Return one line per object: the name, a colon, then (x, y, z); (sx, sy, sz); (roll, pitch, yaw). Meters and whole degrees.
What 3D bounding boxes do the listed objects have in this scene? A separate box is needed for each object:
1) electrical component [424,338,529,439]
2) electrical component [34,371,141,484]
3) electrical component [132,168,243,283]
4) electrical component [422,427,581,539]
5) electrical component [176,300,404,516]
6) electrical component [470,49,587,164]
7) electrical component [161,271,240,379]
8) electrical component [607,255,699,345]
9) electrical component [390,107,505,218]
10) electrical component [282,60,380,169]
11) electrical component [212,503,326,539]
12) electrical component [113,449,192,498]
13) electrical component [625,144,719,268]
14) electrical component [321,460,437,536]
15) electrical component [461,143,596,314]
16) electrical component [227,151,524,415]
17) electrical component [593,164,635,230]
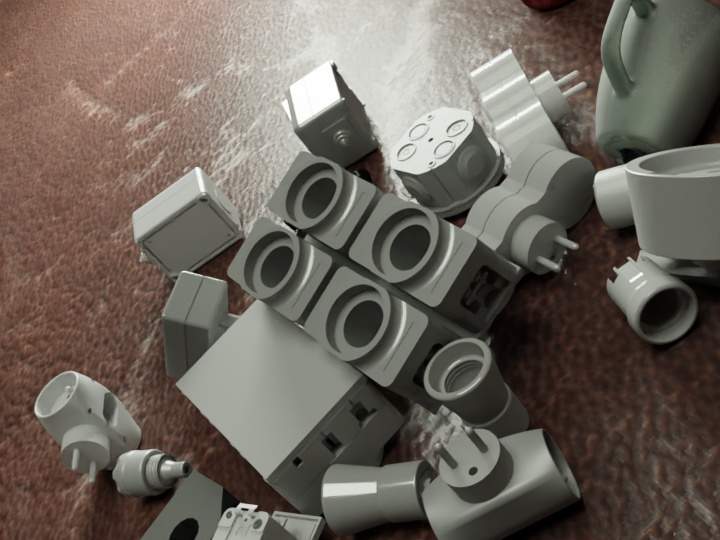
electrical component: (0.072, 0.077, 0.638); (0.044, 0.065, 0.044); (-25, 37, 20)
electrical component: (-0.211, 0.130, 0.833); (0.043, 0.077, 0.079); (-30, 36, 14)
electrical component: (-0.165, -0.040, 0.992); (0.096, 0.061, 0.061); (-34, 35, 8)
electrical component: (0.069, 0.113, 0.589); (0.077, 0.079, 0.044); (-30, 35, 13)
electrical component: (-0.049, 0.093, 0.737); (0.089, 0.061, 0.150); (-47, 35, -9)
electrical component: (0.136, -0.127, 0.816); (0.074, 0.052, 0.138); (-30, 36, 13)
electrical component: (-0.110, 0.051, 0.838); (0.076, 0.083, 0.047); (14, 52, 4)
electrical component: (0.172, 0.016, 0.638); (0.040, 0.040, 0.046); (-37, 29, 5)
electrical component: (0.067, -0.084, 0.834); (0.080, 0.051, 0.080); (-25, 37, 21)
electrical component: (-0.028, -0.131, 0.967); (0.061, 0.061, 0.096); (-31, 36, 12)
electrical component: (-0.060, 0.178, 0.651); (0.042, 0.063, 0.081); (-4, 48, 39)
electrical component: (-0.151, 0.149, 0.794); (0.061, 0.035, 0.035); (-11, 44, 31)
electrical component: (0.210, -0.035, 0.617); (0.108, 0.060, 0.108); (-7, 13, 2)
electrical component: (0.015, 0.135, 0.650); (0.065, 0.044, 0.044); (-13, 43, 26)
electrical component: (0.113, -0.021, 0.720); (0.138, 0.052, 0.074); (-48, 43, -11)
electrical component: (0.000, 0.000, 0.709); (0.186, 0.060, 0.105); (31, 89, 45)
electrical component: (0.189, -0.052, 0.696); (0.078, 0.040, 0.040); (-15, 42, 32)
